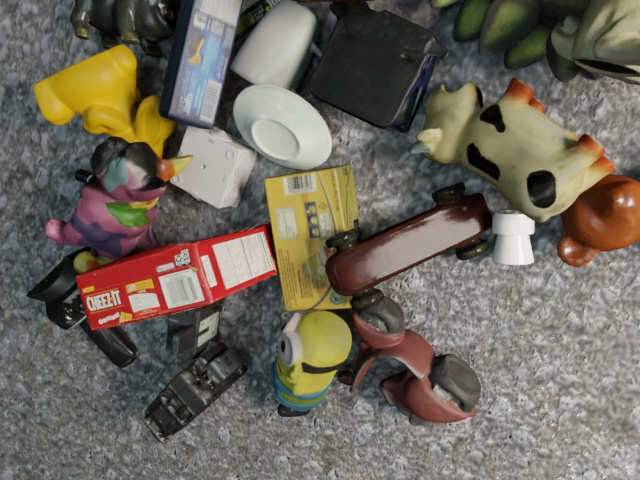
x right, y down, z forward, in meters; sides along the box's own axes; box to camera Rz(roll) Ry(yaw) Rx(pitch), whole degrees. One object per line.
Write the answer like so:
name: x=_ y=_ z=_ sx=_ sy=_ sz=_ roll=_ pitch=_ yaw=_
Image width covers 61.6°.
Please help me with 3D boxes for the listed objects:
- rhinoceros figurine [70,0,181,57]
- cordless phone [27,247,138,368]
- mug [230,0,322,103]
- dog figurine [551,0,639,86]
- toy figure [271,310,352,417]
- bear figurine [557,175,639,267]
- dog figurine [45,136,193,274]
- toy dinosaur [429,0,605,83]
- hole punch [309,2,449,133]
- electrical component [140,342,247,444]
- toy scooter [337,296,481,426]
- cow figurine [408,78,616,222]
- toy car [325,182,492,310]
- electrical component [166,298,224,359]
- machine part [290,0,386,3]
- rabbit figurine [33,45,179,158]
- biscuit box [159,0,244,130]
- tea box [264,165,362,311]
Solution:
rhinoceros figurine: x=-0.236 y=-0.303 z=0.702 sx=0.191 sy=0.073 sz=0.112 roll=5 pitch=91 yaw=21
cordless phone: x=-0.328 y=0.104 z=0.814 sx=0.146 sy=0.089 sz=0.184 roll=-37 pitch=97 yaw=22
mug: x=-0.037 y=-0.221 z=0.635 sx=0.110 sy=0.081 sz=0.107 roll=33 pitch=102 yaw=14
dog figurine: x=0.294 y=-0.219 z=0.413 sx=0.172 sy=0.121 sz=0.190 roll=16 pitch=104 yaw=8
toy figure: x=-0.015 y=0.156 z=0.675 sx=0.180 sy=0.089 sz=0.082 roll=99 pitch=149 yaw=-44
bear figurine: x=0.328 y=-0.040 z=0.508 sx=0.196 sy=0.132 sz=0.120 roll=-2 pitch=76 yaw=16
dog figurine: x=-0.239 y=-0.032 z=0.694 sx=0.219 sy=0.108 sz=0.191 roll=-20 pitch=116 yaw=33
toy dinosaur: x=0.219 y=-0.267 z=0.519 sx=0.472 sy=0.105 sz=0.198 roll=26 pitch=111 yaw=19
hole punch: x=0.065 y=-0.187 z=0.599 sx=0.142 sy=0.092 sz=0.115 roll=31 pitch=102 yaw=19
electrical component: x=-0.166 y=0.202 z=0.741 sx=0.058 sy=0.115 sz=0.134 roll=47 pitch=114 yaw=5
toy scooter: x=0.095 y=0.165 z=0.658 sx=0.184 sy=0.075 sz=0.135 roll=43 pitch=120 yaw=5
cow figurine: x=0.181 y=-0.096 z=0.557 sx=0.127 sy=0.085 sz=0.195 roll=-47 pitch=57 yaw=15
toy car: x=0.101 y=0.005 z=0.612 sx=0.202 sy=0.053 sz=0.089 roll=-25 pitch=91 yaw=-8
electrical component: x=-0.179 y=0.121 z=0.729 sx=0.048 sy=0.119 sz=0.074 roll=12 pitch=107 yaw=18
machine part: x=0.035 y=-0.329 z=0.493 sx=0.201 sy=0.087 sz=0.201 roll=11 pitch=123 yaw=28
rabbit figurine: x=-0.262 y=-0.164 z=0.727 sx=0.162 sy=0.122 sz=0.173 roll=-14 pitch=109 yaw=13
biscuit box: x=-0.139 y=-0.237 z=0.639 sx=0.063 sy=0.059 sz=0.202 roll=28 pitch=105 yaw=56
tea box: x=-0.001 y=-0.002 z=0.666 sx=0.098 sy=0.068 sz=0.169 roll=-4 pitch=99 yaw=21
